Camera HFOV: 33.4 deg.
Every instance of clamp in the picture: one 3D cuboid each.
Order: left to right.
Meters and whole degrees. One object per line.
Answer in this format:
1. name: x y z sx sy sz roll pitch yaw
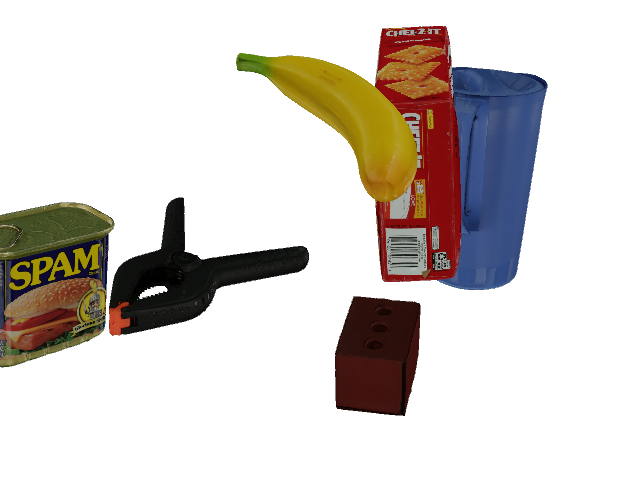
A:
1. clamp: -0.134 0.025 1.008 0.165 0.036 0.209 25 37 29

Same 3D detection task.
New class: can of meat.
1. can of meat: -0.190 0.029 0.714 0.058 0.084 0.101 25 29 38

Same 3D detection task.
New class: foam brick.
1. foam brick: 0.043 0.084 0.787 0.053 0.051 0.078 4 31 11

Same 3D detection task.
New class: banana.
1. banana: 0.016 -0.074 0.668 0.069 0.037 0.198 -16 35 -23

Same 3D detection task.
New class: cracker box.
1. cracker box: 0.088 -0.085 0.958 0.072 0.164 0.213 -2 27 7

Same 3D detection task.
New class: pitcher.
1. pitcher: 0.176 -0.067 1.210 0.149 0.243 0.145 -9 24 -23
